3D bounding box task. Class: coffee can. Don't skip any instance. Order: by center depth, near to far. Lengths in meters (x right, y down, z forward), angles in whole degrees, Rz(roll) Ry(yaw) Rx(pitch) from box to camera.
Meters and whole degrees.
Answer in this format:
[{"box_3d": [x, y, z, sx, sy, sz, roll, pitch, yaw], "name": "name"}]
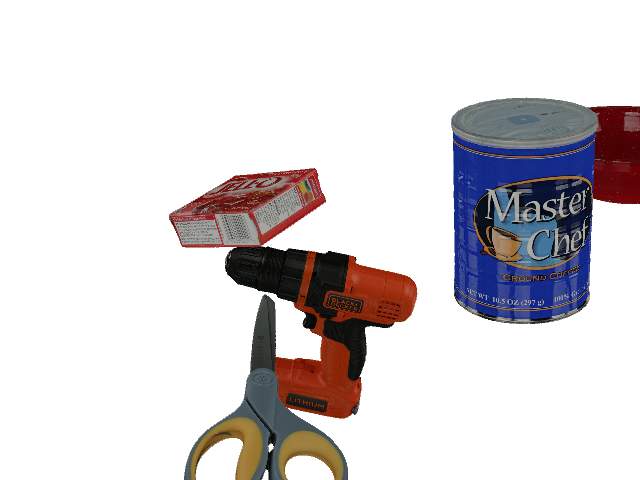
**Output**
[{"box_3d": [0.149, -0.024, 0.786, 0.103, 0.140, 0.103, -3, 23, 1], "name": "coffee can"}]

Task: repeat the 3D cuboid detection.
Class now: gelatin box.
[{"box_3d": [-0.053, -0.024, 0.763, 0.089, 0.030, 0.073, -1, 25, 44], "name": "gelatin box"}]

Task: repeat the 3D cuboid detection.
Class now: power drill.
[{"box_3d": [-0.012, 0.089, 1.053, 0.184, 0.188, 0.057, 13, 42, 0], "name": "power drill"}]

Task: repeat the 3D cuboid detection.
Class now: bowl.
[{"box_3d": [0.281, -0.076, 0.982, 0.162, 0.055, 0.162, -3, 24, 1], "name": "bowl"}]

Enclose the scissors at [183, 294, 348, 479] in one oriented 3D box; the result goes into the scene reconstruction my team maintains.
[{"box_3d": [-0.018, 0.094, 0.625, 0.096, 0.016, 0.201, 12, 32, 10], "name": "scissors"}]
